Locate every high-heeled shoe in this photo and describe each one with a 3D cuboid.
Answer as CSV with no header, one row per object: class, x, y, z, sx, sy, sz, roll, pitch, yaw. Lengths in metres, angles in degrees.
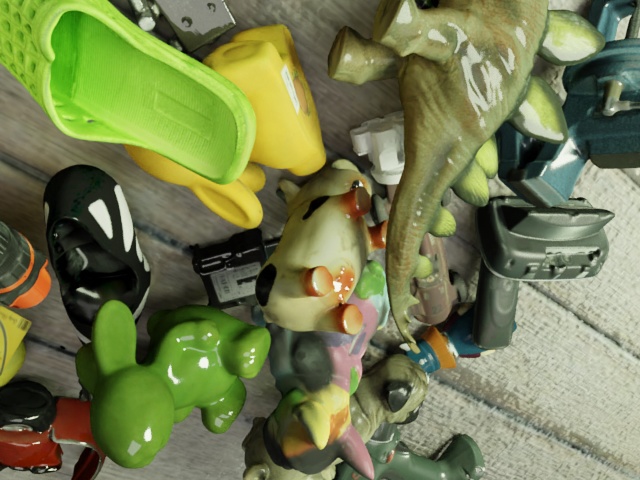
high-heeled shoe,-0.207,0.046,0.496,0.086,0.145,0.248,0,114,-12

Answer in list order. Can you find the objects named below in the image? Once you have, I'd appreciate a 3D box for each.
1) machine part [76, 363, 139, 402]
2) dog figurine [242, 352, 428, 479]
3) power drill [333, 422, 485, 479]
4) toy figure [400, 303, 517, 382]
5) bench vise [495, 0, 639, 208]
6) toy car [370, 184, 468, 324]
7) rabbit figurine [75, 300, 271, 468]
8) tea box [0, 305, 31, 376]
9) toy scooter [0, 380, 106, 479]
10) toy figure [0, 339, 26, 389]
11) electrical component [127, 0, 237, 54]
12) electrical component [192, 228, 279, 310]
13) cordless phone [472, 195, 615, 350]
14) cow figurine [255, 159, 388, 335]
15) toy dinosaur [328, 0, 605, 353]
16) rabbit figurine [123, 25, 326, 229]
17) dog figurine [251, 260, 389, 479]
machine part,-0.193,0.149,0.594,0.139,0.039,0.084,-4,138,-24
dog figurine,0.020,0.202,0.600,0.190,0.172,0.121,-44,81,24
power drill,0.121,0.289,0.734,0.207,0.086,0.232,19,109,-26
toy figure,0.169,0.128,0.674,0.154,0.064,0.057,-28,146,3
bench vise,0.264,-0.150,0.516,0.129,0.224,0.240,24,78,-28
toy car,0.115,0.014,0.611,0.089,0.053,0.201,-17,120,-1
rabbit figurine,-0.145,0.122,0.492,0.159,0.170,0.121,37,115,5
tea box,-0.355,0.059,0.456,0.170,0.098,0.068,20,68,3
toy scooter,-0.295,0.234,0.612,0.184,0.075,0.135,14,113,-24
toy figure,-0.373,0.152,0.523,0.180,0.089,0.082,-40,123,-17
electrical component,-0.113,-0.200,0.452,0.102,0.045,0.078,-25,117,0
electrical component,-0.071,0.030,0.577,0.119,0.048,0.074,-11,119,-6
cordless phone,0.248,0.043,0.618,0.147,0.089,0.184,0,106,-13
cow figurine,-0.001,-0.002,0.507,0.127,0.195,0.085,-11,131,37
toy dinosaur,0.116,-0.138,0.431,0.198,0.105,0.471,20,97,-22
rabbit figurine,-0.089,-0.097,0.489,0.173,0.122,0.162,-14,129,9
dog figurine,0.014,0.125,0.548,0.191,0.219,0.108,-40,121,9
